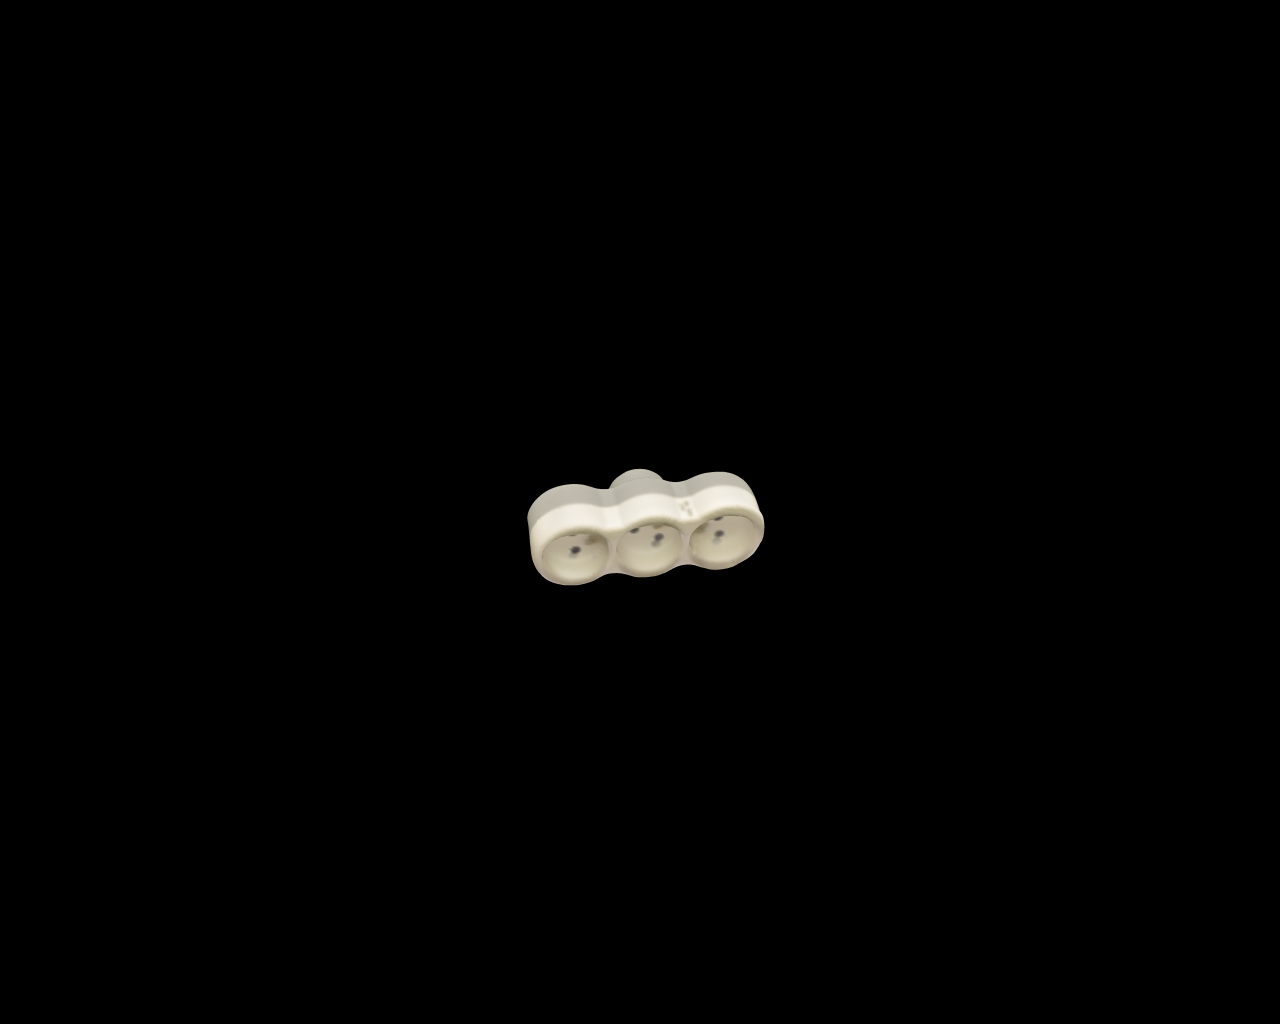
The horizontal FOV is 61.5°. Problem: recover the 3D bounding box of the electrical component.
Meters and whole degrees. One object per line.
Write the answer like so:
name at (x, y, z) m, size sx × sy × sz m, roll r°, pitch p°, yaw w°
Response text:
electrical component at (0.001, -0.003, 0.650) m, size 0.138 × 0.052 × 0.074 m, roll -6°, pitch 43°, yaw -7°
